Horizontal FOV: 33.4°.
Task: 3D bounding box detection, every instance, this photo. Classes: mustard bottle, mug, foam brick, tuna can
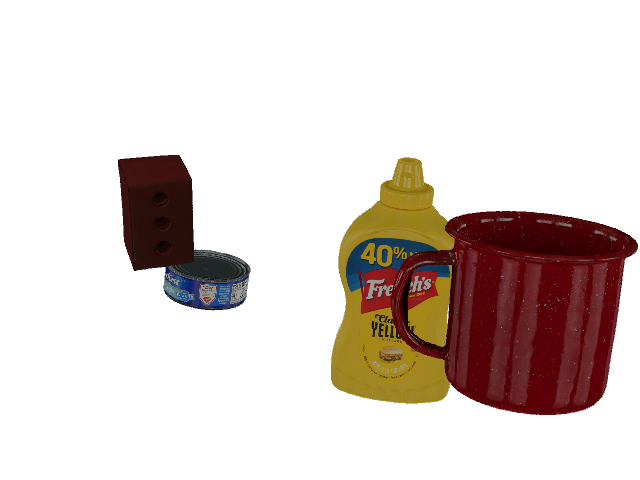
[{"bbox_3d":[0.062,0.030,0.832,0.096,0.192,0.058,7,19,9],"label":"mustard bottle"},{"bbox_3d":[0.093,0.034,0.531,0.117,0.081,0.093,3,14,-3],"label":"mug"},{"bbox_3d":[-0.134,-0.024,0.873,0.053,0.078,0.051,-8,30,-16],"label":"foam brick"},{"bbox_3d":[-0.115,0.039,1.075,0.086,0.034,0.086,8,18,-3],"label":"tuna can"}]
